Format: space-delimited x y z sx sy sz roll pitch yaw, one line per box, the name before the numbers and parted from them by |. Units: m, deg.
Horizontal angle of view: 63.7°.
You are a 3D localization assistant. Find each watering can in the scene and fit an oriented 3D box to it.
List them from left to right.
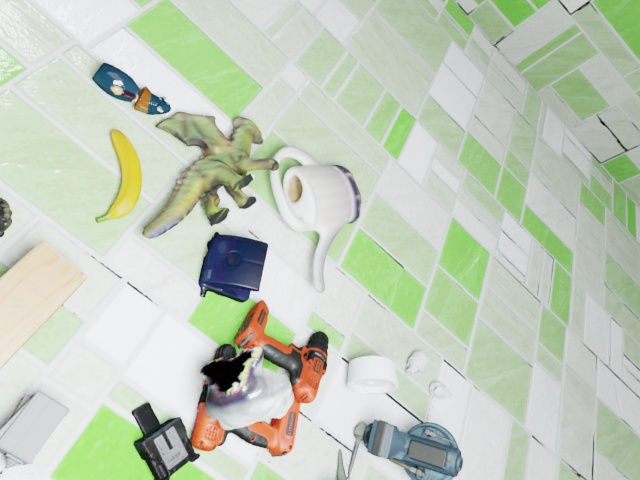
watering can | 0.004 -0.060 1.182 0.225 0.102 0.351 -9 73 -41

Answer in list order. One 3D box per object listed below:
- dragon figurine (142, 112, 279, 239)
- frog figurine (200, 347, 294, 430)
dragon figurine | -0.247 -0.165 1.070 0.245 0.119 0.416 47 44 13
frog figurine | -0.109 0.266 0.853 0.157 0.137 0.125 58 -3 -30
